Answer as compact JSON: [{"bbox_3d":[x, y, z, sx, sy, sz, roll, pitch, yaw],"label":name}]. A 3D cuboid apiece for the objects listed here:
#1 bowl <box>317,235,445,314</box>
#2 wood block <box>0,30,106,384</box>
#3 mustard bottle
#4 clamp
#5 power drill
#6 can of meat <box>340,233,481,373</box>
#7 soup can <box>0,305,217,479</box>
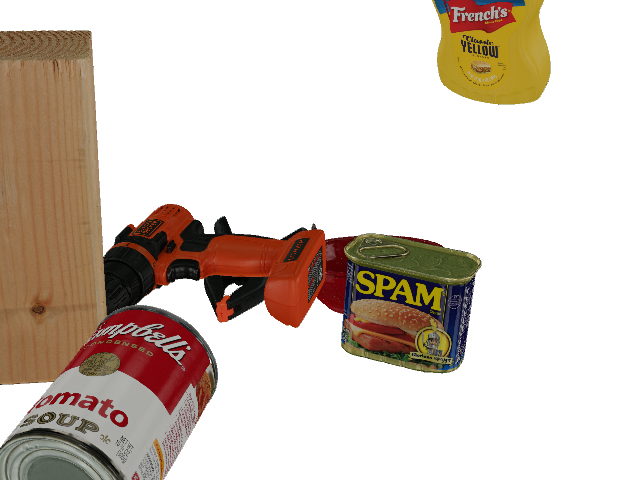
[{"bbox_3d":[0.051,0.038,1.094,0.162,0.055,0.162,-3,13,0],"label":"bowl"},{"bbox_3d":[-0.185,-0.022,0.672,0.090,0.206,0.090,-2,22,-10],"label":"wood block"},{"bbox_3d":[0.138,-0.200,0.881,0.096,0.058,0.191,16,-34,25],"label":"mustard bottle"},{"bbox_3d":[-0.079,0.031,1.257,0.120,0.039,0.171,-2,41,10],"label":"clamp"},{"bbox_3d":[-0.099,0.027,0.934,0.188,0.057,0.184,8,30,14],"label":"power drill"},{"bbox_3d":[0.067,0.049,0.825,0.102,0.084,0.057,12,24,19],"label":"can of meat"},{"bbox_3d":[-0.098,0.085,0.497,0.069,0.068,0.102,0,28,18],"label":"soup can"}]
